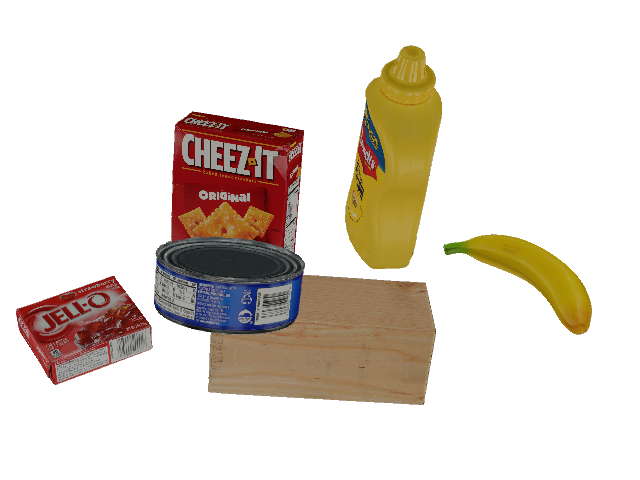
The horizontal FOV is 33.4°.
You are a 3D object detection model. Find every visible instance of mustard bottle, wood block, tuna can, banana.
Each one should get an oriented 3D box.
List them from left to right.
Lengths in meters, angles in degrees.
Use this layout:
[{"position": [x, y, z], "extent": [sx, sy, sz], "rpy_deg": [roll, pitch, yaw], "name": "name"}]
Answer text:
[{"position": [-0.053, 0.025, 0.616], "extent": [0.086, 0.034, 0.086], "rpy_deg": [6, 14, -2], "name": "tuna can"}, {"position": [-0.001, 0.093, 1.031], "extent": [0.206, 0.090, 0.091], "rpy_deg": [4, 28, -3], "name": "wood block"}, {"position": [0.059, -0.072, 0.842], "extent": [0.058, 0.096, 0.192], "rpy_deg": [-1, -42, -9], "name": "mustard bottle"}, {"position": [0.208, 0.036, 1.052], "extent": [0.069, 0.037, 0.198], "rpy_deg": [-33, 36, -19], "name": "banana"}]

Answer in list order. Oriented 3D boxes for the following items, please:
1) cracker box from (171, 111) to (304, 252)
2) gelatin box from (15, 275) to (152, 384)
[{"position": [-0.116, -0.053, 1.446], "extent": [0.164, 0.214, 0.072], "rpy_deg": [11, 25, 13], "name": "cracker box"}, {"position": [-0.192, 0.071, 0.869], "extent": [0.089, 0.030, 0.073], "rpy_deg": [-19, 43, -27], "name": "gelatin box"}]
